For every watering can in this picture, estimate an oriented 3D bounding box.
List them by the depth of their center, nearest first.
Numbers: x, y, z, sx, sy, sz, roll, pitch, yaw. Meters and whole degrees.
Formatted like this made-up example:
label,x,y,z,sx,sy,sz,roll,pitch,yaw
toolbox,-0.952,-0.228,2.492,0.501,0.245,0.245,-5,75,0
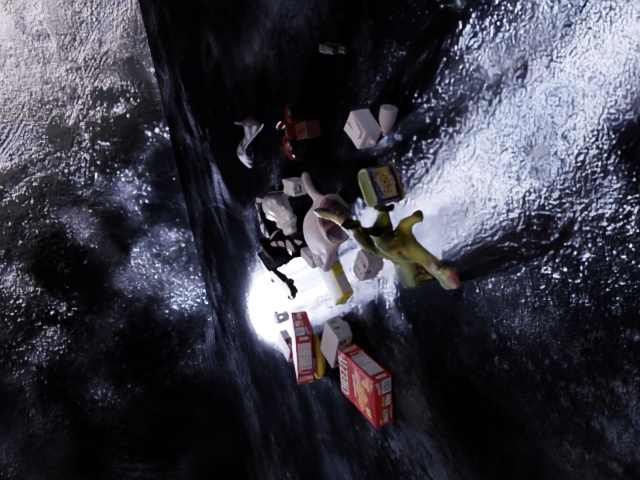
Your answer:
label,x,y,z,sx,sy,sz,roll,pitch,yaw
watering can,0.005,-0.080,1.581,0.221,0.104,0.352,141,122,-61

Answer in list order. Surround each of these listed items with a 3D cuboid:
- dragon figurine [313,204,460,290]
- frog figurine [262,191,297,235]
label,x,y,z,sx,sy,sz,roll,pitch,yaw
dragon figurine,0.163,0.032,1.239,0.412,0.124,0.238,16,141,50
frog figurine,-0.146,-0.095,1.859,0.137,0.123,0.160,-7,85,45
